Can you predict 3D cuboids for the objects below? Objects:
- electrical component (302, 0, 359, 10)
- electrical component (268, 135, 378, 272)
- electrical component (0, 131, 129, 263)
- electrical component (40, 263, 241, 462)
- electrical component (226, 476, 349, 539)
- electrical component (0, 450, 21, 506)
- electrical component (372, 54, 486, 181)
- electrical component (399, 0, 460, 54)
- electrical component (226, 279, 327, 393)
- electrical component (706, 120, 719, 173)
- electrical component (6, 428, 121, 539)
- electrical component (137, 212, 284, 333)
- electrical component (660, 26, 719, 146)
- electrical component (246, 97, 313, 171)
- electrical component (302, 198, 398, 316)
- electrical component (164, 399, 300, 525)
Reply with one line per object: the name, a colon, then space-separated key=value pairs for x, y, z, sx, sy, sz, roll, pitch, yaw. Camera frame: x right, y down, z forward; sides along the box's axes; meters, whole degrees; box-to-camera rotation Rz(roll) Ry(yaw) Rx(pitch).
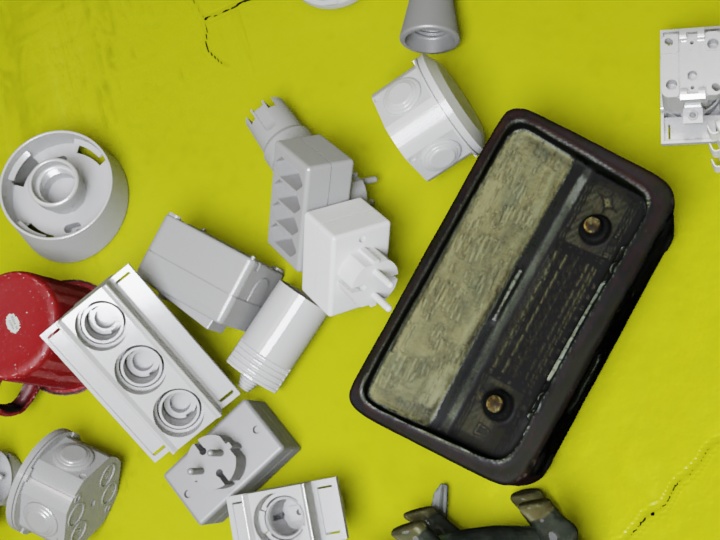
electrical component: x=-0.025 y=-0.244 z=0.817 sx=0.080 sy=0.051 sz=0.080 roll=-3 pitch=79 yaw=17
electrical component: x=-0.020 y=-0.051 z=0.772 sx=0.047 sy=0.076 sz=0.083 roll=42 pitch=135 yaw=44
electrical component: x=-0.235 y=-0.059 z=0.854 sx=0.099 sy=0.064 sz=0.099 roll=-1 pitch=75 yaw=4
electrical component: x=-0.155 y=0.064 z=0.769 sx=0.079 sy=0.063 sz=0.121 roll=-39 pitch=102 yaw=1
electrical component: x=-0.046 y=0.168 z=0.740 sx=0.081 sy=0.064 sz=0.042 roll=-12 pitch=81 yaw=14
electrical component: x=-0.293 y=0.176 z=0.810 sx=0.044 sy=0.077 sz=0.079 roll=-8 pitch=78 yaw=16
electrical component: x=0.050 y=-0.106 z=0.754 sx=0.051 sy=0.080 sz=0.080 roll=-32 pitch=72 yaw=15
electrical component: x=0.052 y=-0.197 z=0.790 sx=0.044 sy=0.044 sz=0.065 roll=-1 pitch=75 yaw=17
electrical component: x=-0.062 y=0.052 z=0.778 sx=0.043 sy=0.043 sz=0.081 roll=34 pitch=91 yaw=20
electrical component: x=0.254 y=-0.070 z=0.660 sx=0.063 sy=0.121 sz=0.078 roll=-24 pitch=74 yaw=15
electrical component: x=-0.216 y=0.161 z=0.788 sx=0.051 sy=0.080 sz=0.080 roll=21 pitch=87 yaw=15
electrical component: x=-0.117 y=0.003 z=0.794 sx=0.096 sy=0.062 sz=0.061 roll=27 pitch=89 yaw=20
electrical component: x=0.220 y=-0.126 z=0.711 sx=0.042 sy=0.064 sz=0.081 roll=-1 pitch=79 yaw=16
electrical component: x=-0.060 y=-0.102 z=0.809 sx=0.040 sy=0.040 sz=0.046 roll=-38 pitch=66 yaw=8
electrical component: x=0.000 y=0.000 z=0.731 sx=0.077 sy=0.047 sz=0.065 roll=42 pitch=139 yaw=43
electrical component: x=-0.097 y=0.135 z=0.756 sx=0.083 sy=0.076 sz=0.047 roll=-43 pitch=71 yaw=6
